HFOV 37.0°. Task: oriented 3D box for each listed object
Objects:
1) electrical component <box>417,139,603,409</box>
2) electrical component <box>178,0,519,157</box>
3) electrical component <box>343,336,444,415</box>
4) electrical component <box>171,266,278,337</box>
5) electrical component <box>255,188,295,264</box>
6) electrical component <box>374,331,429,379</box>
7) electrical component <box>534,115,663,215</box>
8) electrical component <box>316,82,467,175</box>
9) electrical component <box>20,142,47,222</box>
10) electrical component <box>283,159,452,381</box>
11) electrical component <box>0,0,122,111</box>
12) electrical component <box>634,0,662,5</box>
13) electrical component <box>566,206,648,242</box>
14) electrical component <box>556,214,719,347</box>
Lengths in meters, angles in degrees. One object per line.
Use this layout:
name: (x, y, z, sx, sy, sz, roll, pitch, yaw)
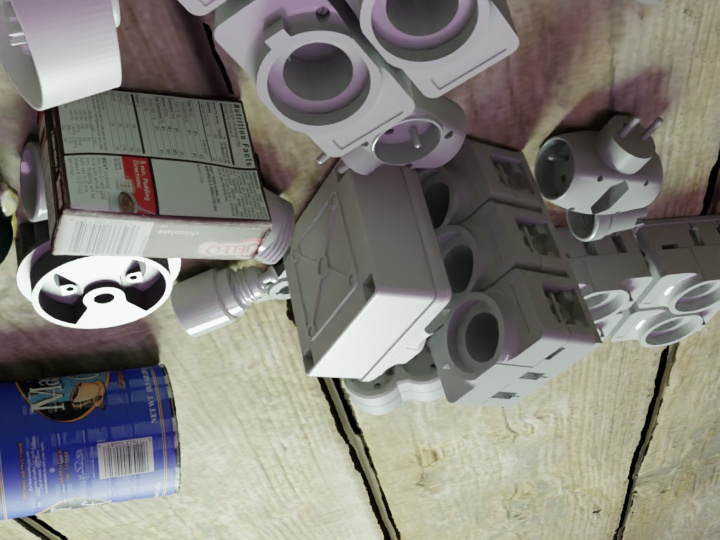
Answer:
electrical component: (0.080, 0.002, 0.695, 0.062, 0.150, 0.089, 9, 142, -38)
electrical component: (-0.025, -0.140, 0.447, 0.105, 0.060, 0.186, -29, 131, 22)
electrical component: (0.057, 0.088, 0.926, 0.138, 0.052, 0.073, -16, 150, 1)
electrical component: (-0.095, 0.017, 0.748, 0.078, 0.040, 0.040, -22, 149, 10)
electrical component: (-0.071, -0.033, 0.672, 0.043, 0.043, 0.081, -31, 147, 24)
electrical component: (0.014, 0.043, 0.832, 0.056, 0.050, 0.089, 11, 141, -38)
electrical component: (0.169, -0.076, 0.715, 0.077, 0.043, 0.079, 2, 145, -29)
electrical component: (0.009, -0.081, 0.629, 0.079, 0.044, 0.077, -35, 145, 30)
electrical component: (-0.154, -0.050, 0.608, 0.065, 0.044, 0.044, -3, 148, -30)
electrical component: (0.000, 0.000, 0.697, 0.056, 0.108, 0.108, 6, 144, -28)
electrical component: (-0.137, -0.117, 0.451, 0.064, 0.099, 0.099, -14, 151, -16)
electrical component: (0.144, -0.163, 0.564, 0.046, 0.040, 0.040, 10, 142, -47)
electrical component: (0.179, -0.043, 0.779, 0.046, 0.040, 0.040, -9, 150, -22)
electrical component: (0.212, 0.015, 0.871, 0.186, 0.060, 0.105, -5, 148, -18)
